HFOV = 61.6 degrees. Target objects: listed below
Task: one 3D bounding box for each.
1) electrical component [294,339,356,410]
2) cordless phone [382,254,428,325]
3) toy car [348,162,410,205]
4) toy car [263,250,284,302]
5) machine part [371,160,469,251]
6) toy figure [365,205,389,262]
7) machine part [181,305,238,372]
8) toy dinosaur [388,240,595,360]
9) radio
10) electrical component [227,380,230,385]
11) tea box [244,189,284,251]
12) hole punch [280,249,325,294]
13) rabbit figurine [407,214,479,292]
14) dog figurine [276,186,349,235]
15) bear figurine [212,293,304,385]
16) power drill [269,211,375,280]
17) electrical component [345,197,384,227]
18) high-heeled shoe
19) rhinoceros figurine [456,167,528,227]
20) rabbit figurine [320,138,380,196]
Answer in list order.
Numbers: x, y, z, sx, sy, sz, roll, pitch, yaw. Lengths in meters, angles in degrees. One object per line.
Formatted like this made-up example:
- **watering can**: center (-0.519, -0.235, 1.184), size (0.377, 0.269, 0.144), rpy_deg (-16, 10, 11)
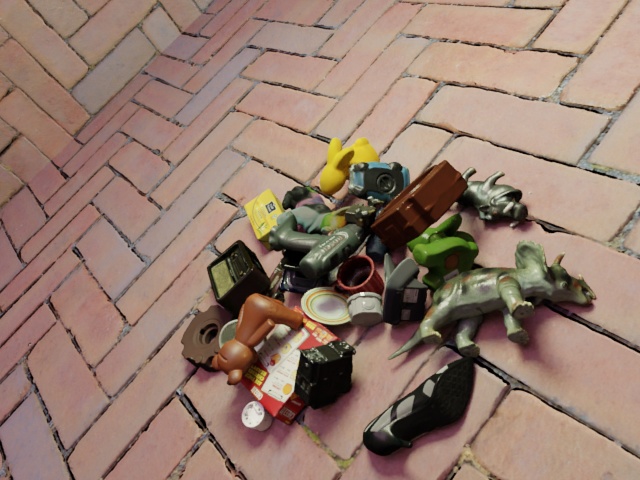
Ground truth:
- **electrical component**: center (0.009, 0.282, 1.114), size (0.115, 0.134, 0.058), rpy_deg (-9, 27, -33)
- **cordless phone**: center (0.169, 0.077, 1.172), size (0.089, 0.146, 0.184), rpy_deg (-4, 43, -2)
- **toy car**: center (0.140, -0.141, 1.363), size (0.103, 0.162, 0.109), rpy_deg (169, 102, -76)
- **toy car**: center (-0.100, 0.087, 1.410), size (0.089, 0.053, 0.202), rpy_deg (20, 67, 40)
- **machine part**: center (0.221, -0.079, 1.217), size (0.201, 0.087, 0.201), rpy_deg (-42, 1, -26)
- **toy figure**: center (0.148, -0.018, 1.324), size (0.064, 0.057, 0.154), rpy_deg (11, 54, 10)
- **machine part**: center (-0.279, 0.250, 1.391), size (0.179, 0.056, 0.179), rpy_deg (-19, 45, 20)
- **toy dinosaur**: center (0.313, 0.117, 1.066), size (0.405, 0.131, 0.192), rpy_deg (-17, 35, 28)
- **radio**: center (-0.219, 0.094, 1.426), size (0.131, 0.073, 0.230), rpy_deg (-42, 29, 0)
- **electrical component**: center (-0.191, 0.290, 1.255), size (0.063, 0.021, 0.094), rpy_deg (-56, -9, -73)
- **tea box**: center (-0.146, -0.060, 1.550), size (0.098, 0.068, 0.170), rpy_deg (-36, 42, 4)
- **hole punch**: center (-0.039, 0.073, 1.342), size (0.142, 0.092, 0.116), rpy_deg (7, 34, 6)
- **rabbit figurine**: center (0.259, 0.010, 1.189), size (0.159, 0.121, 0.170), rpy_deg (-36, 28, -2)
- **dog figurine**: center (0.009, -0.068, 1.430), size (0.219, 0.108, 0.191), rpy_deg (-3, 51, 27)
- **bear figurine**: center (-0.144, 0.224, 1.199), size (0.120, 0.132, 0.195), rpy_deg (17, 84, 49)
- **power drill**: center (-0.003, -0.004, 1.287), size (0.208, 0.085, 0.232), rpy_deg (21, 48, 28)
- **electrical component**: center (0.103, -0.068, 1.263), size (0.078, 0.045, 0.102), rpy_deg (16, 32, 28)
- **high-heeled shoe**: center (0.188, 0.315, 1.034), size (0.249, 0.086, 0.145), rpy_deg (-40, 9, -26)
- **rhinoceros figurine**: center (0.385, -0.096, 1.218), size (0.112, 0.073, 0.191), rpy_deg (-49, 44, -13)
- **rabbit figurine**: center (0.073, -0.186, 1.426), size (0.173, 0.162, 0.122), rpy_deg (-33, 49, -17)
